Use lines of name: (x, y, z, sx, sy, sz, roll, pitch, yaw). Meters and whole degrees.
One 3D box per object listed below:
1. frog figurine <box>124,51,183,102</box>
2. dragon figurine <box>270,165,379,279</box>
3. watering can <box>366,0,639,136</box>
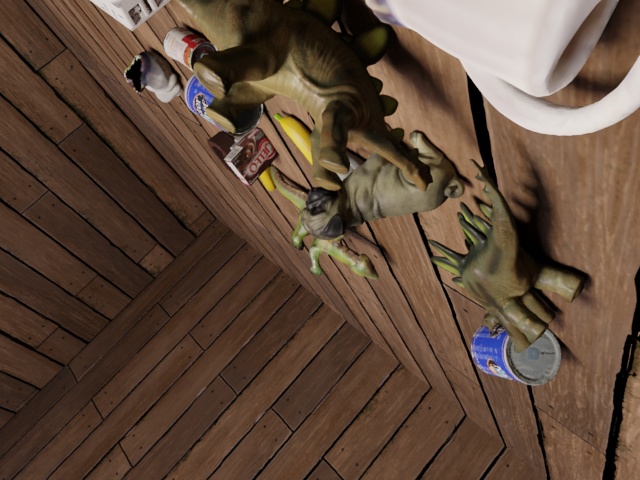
frog figurine: (-0.431, -0.439, 1.401, 0.138, 0.122, 0.159, 23, -166, 38)
dragon figurine: (0.004, -0.063, 1.260, 0.413, 0.123, 0.238, 56, 151, 9)
watering can: (0.122, -0.192, 0.305, 0.227, 0.105, 0.341, 39, 169, 25)
